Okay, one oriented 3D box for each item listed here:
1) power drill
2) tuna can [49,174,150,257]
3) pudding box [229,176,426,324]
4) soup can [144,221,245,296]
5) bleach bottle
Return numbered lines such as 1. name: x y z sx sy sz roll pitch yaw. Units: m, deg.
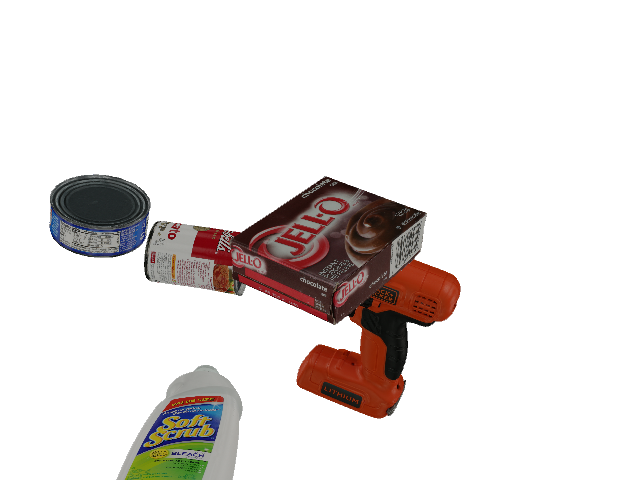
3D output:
1. power drill: 0.027 0.074 1.014 0.184 0.188 0.057 22 43 12
2. tuna can: -0.192 -0.021 0.930 0.086 0.034 0.086 8 33 -5
3. pudding box: 0.006 0.004 0.739 0.090 0.039 0.113 23 37 29
4. soup can: -0.130 0.019 1.142 0.102 0.068 0.068 8 1 8
5. bleach bottle: -0.126 0.186 0.968 0.102 0.068 0.251 -1 22 1
